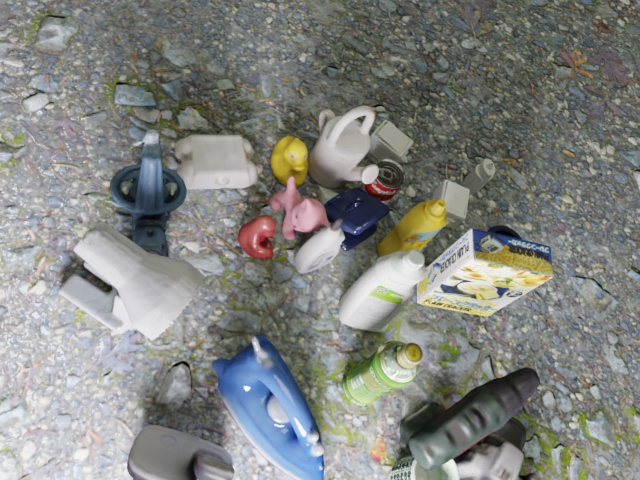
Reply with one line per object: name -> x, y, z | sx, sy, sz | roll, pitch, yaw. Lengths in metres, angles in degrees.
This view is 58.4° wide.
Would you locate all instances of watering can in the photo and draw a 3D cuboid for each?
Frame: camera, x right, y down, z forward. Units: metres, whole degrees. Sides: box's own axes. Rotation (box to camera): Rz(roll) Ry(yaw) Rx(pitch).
watering can -> 0.053, -0.185, 1.112 | 0.173, 0.194, 0.101 | 41, 58, 4

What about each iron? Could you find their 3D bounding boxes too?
iron -> -0.053, 0.261, 0.877 | 0.119, 0.141, 0.258 | -30, 77, -29

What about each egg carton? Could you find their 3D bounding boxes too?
egg carton -> -0.194, -0.144, 1.075 | 0.151, 0.069, 0.107 | -5, 66, -22

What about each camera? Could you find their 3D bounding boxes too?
camera -> 0.318, 0.377, 0.974 | 0.143, 0.100, 0.137 | 38, 58, 2

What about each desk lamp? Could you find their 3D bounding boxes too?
desk lamp -> -0.285, 0.066, 0.851 | 0.203, 0.213, 0.118 | 33, 58, -1

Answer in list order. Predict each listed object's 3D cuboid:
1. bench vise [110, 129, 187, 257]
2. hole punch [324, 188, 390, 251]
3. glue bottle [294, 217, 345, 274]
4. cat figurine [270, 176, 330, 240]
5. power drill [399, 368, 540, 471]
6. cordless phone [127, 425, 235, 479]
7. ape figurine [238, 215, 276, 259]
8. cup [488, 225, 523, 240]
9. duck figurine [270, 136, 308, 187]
bench vise -> -0.262, -0.061, 0.921 | 0.122, 0.219, 0.207 | -18, 71, -26
hole punch -> 0.063, -0.050, 1.106 | 0.109, 0.091, 0.101 | -34, 79, -30
glue bottle -> 0.009, 0.004, 1.012 | 0.078, 0.173, 0.037 | -19, 72, -27
cat figurine -> -0.034, -0.059, 1.061 | 0.067, 0.117, 0.127 | -18, 71, -26
power drill -> 0.221, 0.289, 0.921 | 0.230, 0.208, 0.075 | -26, 75, -28
cordless phone -> -0.186, 0.302, 0.783 | 0.148, 0.185, 0.094 | 20, 59, -9
ape figurine -> -0.105, -0.013, 1.027 | 0.076, 0.092, 0.078 | 24, 59, -6
cup -> 0.343, 0.028, 1.164 | 0.118, 0.095, 0.091 | 3, 63, -18
duck figurine -> -0.053, -0.167, 1.128 | 0.078, 0.086, 0.104 | -3, 65, -21
